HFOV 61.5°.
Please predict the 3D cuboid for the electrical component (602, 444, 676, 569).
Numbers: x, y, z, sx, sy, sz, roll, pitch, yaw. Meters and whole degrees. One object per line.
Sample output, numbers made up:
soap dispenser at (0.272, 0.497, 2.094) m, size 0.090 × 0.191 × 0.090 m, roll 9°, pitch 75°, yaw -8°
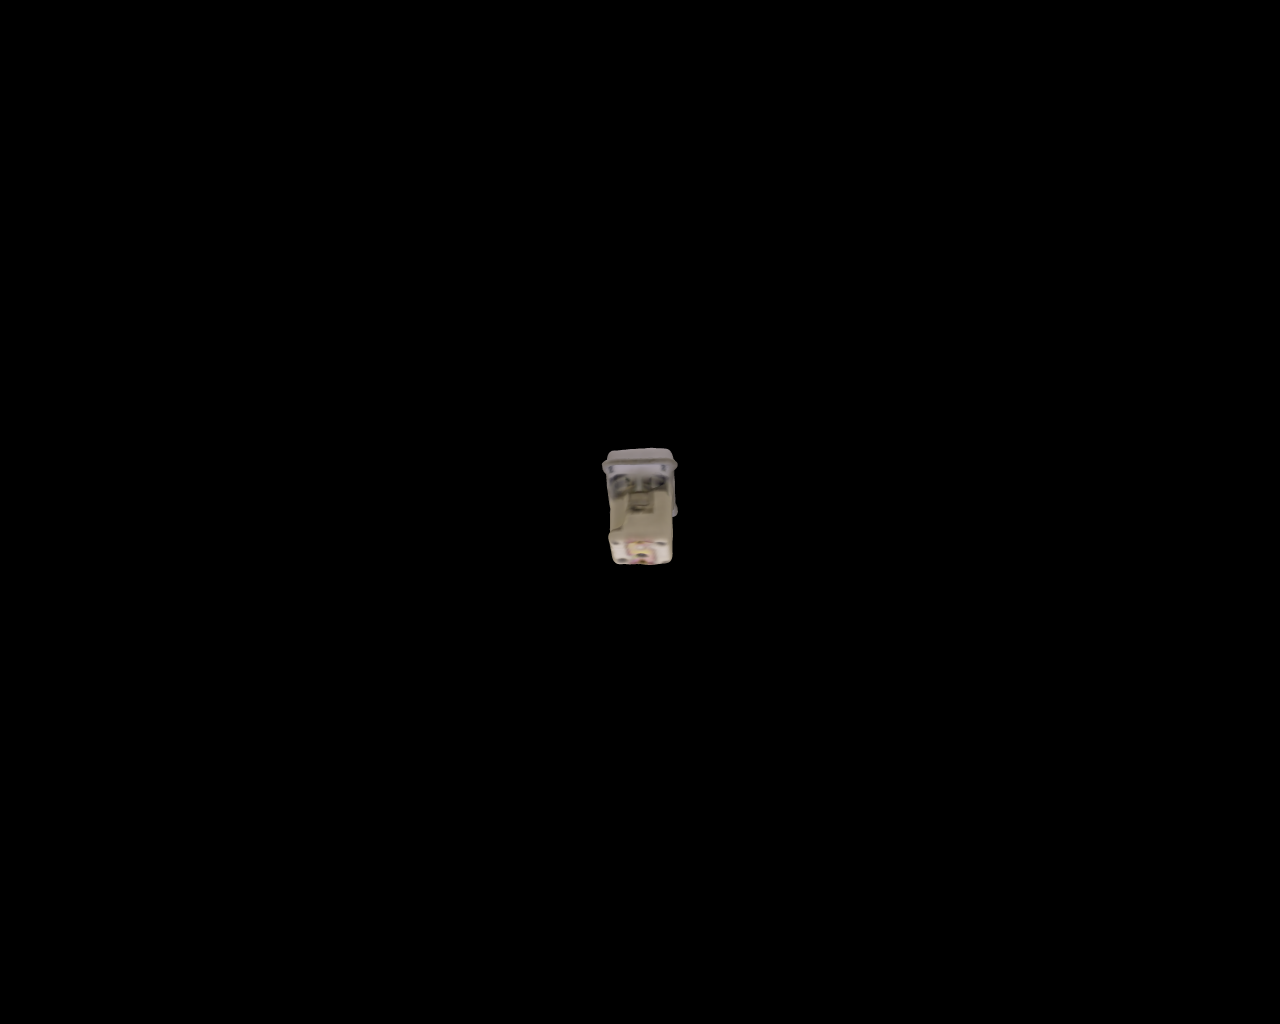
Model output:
electrical component at (0.001, -0.003, 0.650) m, size 0.042 × 0.064 × 0.081 m, roll -1°, pitch -23°, yaw 3°
